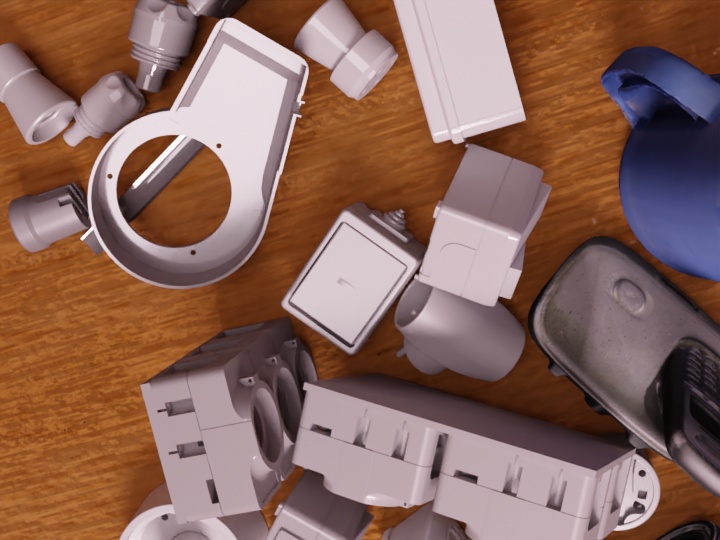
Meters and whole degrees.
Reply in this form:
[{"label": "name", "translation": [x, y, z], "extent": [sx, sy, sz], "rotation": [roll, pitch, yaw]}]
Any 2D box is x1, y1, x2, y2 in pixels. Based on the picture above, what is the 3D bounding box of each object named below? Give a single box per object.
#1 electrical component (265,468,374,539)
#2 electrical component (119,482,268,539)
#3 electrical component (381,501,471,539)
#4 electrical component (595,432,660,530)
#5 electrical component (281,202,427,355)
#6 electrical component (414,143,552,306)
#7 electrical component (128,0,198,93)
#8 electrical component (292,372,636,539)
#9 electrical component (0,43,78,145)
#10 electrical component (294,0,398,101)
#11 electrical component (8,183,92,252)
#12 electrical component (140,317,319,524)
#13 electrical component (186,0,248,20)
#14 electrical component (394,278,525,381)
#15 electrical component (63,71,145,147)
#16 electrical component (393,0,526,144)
[{"label": "electrical component", "translation": [-0.033, 0.187, 0.735], "extent": [0.061, 0.096, 0.061], "rotation": [29, 102, 4]}, {"label": "electrical component", "translation": [-0.123, 0.209, 0.773], "extent": [0.108, 0.060, 0.108], "rotation": [1, 99, 10]}, {"label": "electrical component", "translation": [0.059, 0.224, 0.719], "extent": [0.056, 0.109, 0.108], "rotation": [-39, 90, 11]}, {"label": "electrical component", "translation": [0.169, 0.138, 0.716], "extent": [0.055, 0.047, 0.055], "rotation": [2, 99, 10]}, {"label": "electrical component", "translation": [0.000, 0.000, 0.718], "extent": [0.062, 0.061, 0.096], "rotation": [35, 103, 3]}, {"label": "electrical component", "translation": [0.082, -0.032, 0.686], "extent": [0.061, 0.096, 0.061], "rotation": [20, 131, 7]}, {"label": "electrical component", "translation": [-0.136, -0.152, 0.728], "extent": [0.043, 0.043, 0.062], "rotation": [19, 103, 7]}, {"label": "electrical component", "translation": [0.064, 0.120, 0.673], "extent": [0.186, 0.105, 0.060], "rotation": [14, 94, 26]}, {"label": "electrical component", "translation": [-0.235, -0.126, 0.752], "extent": [0.044, 0.044, 0.065], "rotation": [-43, 85, 13]}, {"label": "electrical component", "translation": [-0.009, -0.145, 0.705], "extent": [0.055, 0.045, 0.045], "rotation": [43, 103, 1]}, {"label": "electrical component", "translation": [-0.219, -0.038, 0.763], "extent": [0.046, 0.040, 0.040], "rotation": [-19, 95, 7]}, {"label": "electrical component", "translation": [-0.075, 0.091, 0.700], "extent": [0.062, 0.150, 0.089], "rotation": [-12, 96, 13]}, {"label": "electrical component", "translation": [-0.106, -0.219, 0.702], "extent": [0.061, 0.062, 0.096], "rotation": [-39, 90, 13]}, {"label": "electrical component", "translation": [0.056, 0.045, 0.720], "extent": [0.077, 0.043, 0.079], "rotation": [31, 137, -20]}, {"label": "electrical component", "translation": [-0.181, -0.109, 0.748], "extent": [0.061, 0.035, 0.035], "rotation": [-36, 91, 16]}, {"label": "electrical component", "translation": [0.062, -0.139, 0.677], "extent": [0.057, 0.078, 0.113], "rotation": [-15, 96, 9]}]
